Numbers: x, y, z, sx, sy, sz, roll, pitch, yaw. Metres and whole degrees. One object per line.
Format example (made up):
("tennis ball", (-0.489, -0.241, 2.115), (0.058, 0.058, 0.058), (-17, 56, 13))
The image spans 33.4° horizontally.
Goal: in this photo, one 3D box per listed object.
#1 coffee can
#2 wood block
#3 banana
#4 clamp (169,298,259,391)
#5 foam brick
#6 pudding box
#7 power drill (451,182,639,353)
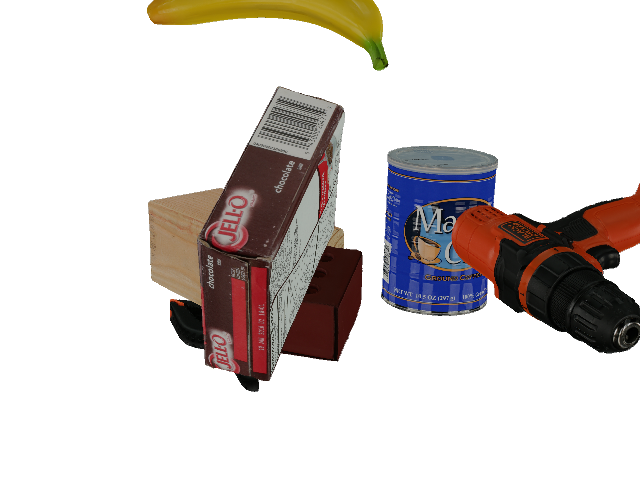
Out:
("coffee can", (0.111, -0.011, 1.010), (0.103, 0.140, 0.103), (2, 16, -1))
("wood block", (-0.076, 0.017, 1.028), (0.090, 0.090, 0.206), (-12, 20, -36))
("banana", (-0.034, -0.179, 0.815), (0.198, 0.069, 0.037), (13, -40, 17))
("clamp", (-0.105, 0.115, 1.263), (0.210, 0.036, 0.164), (15, 23, 26))
("foam brick", (-0.002, 0.044, 0.791), (0.053, 0.051, 0.078), (7, 33, 12))
("pudding box", (-0.023, -0.003, 0.513), (0.039, 0.113, 0.090), (16, -42, 10))
("power drill", (0.211, 0.008, 0.746), (0.187, 0.057, 0.185), (-13, 28, -22))
